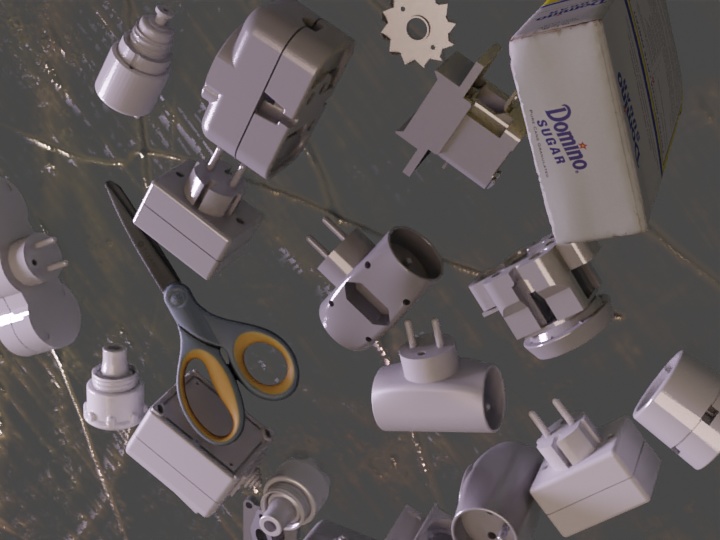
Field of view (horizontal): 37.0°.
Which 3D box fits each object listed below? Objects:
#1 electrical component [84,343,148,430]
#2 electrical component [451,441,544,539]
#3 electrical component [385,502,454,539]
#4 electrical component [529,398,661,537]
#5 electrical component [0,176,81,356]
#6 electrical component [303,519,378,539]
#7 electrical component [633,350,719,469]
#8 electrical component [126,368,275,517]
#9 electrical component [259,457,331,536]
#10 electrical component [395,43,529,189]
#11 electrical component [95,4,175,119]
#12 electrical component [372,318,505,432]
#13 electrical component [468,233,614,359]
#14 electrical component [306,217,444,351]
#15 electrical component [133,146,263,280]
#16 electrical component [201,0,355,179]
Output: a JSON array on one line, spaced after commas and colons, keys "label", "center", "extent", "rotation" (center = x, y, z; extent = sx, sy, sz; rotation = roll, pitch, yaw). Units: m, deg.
[{"label": "electrical component", "center": [-0.185, 0.086, 0.812], "extent": [0.048, 0.048, 0.062], "rotation": [11, 111, 20]}, {"label": "electrical component", "center": [0.092, 0.165, 0.699], "extent": [0.044, 0.077, 0.079], "rotation": [4, 115, 23]}, {"label": "electrical component", "center": [0.055, 0.208, 0.759], "extent": [0.081, 0.042, 0.063], "rotation": [30, 124, 11]}, {"label": "electrical component", "center": [0.136, 0.114, 0.672], "extent": [0.066, 0.047, 0.076], "rotation": [-34, 95, 32]}, {"label": "electrical component", "center": [-0.245, -0.006, 0.789], "extent": [0.074, 0.052, 0.138], "rotation": [-15, 107, 30]}, {"label": "electrical component", "center": [-0.016, 0.231, 0.796], "extent": [0.062, 0.061, 0.096], "rotation": [17, 112, 17]}, {"label": "electrical component", "center": [0.193, 0.080, 0.625], "extent": [0.047, 0.055, 0.055], "rotation": [36, 124, 10]}, {"label": "electrical component", "center": [-0.113, 0.133, 0.789], "extent": [0.096, 0.061, 0.061], "rotation": [39, 124, 4]}, {"label": "electrical component", "center": [-0.051, 0.166, 0.776], "extent": [0.043, 0.062, 0.043], "rotation": [10, 118, 20]}, {"label": "electrical component", "center": [0.063, -0.084, 0.614], "extent": [0.064, 0.042, 0.081], "rotation": [37, 124, 3]}, {"label": "electrical component", "center": [-0.139, -0.134, 0.685], "extent": [0.040, 0.040, 0.078], "rotation": [39, 123, 4]}, {"label": "electrical component", "center": [0.047, 0.067, 0.693], "extent": [0.077, 0.043, 0.079], "rotation": [-3, 112, 26]}, {"label": "electrical component", "center": [0.112, 0.015, 0.630], "extent": [0.078, 0.058, 0.057], "rotation": [-29, 97, 33]}, {"label": "electrical component", "center": [0.000, 0.000, 0.683], "extent": [0.079, 0.043, 0.077], "rotation": [44, 124, 1]}, {"label": "electrical component", "center": [-0.099, -0.047, 0.704], "extent": [0.066, 0.047, 0.076], "rotation": [37, 124, 4]}, {"label": "electrical component", "center": [-0.053, -0.111, 0.647], "extent": [0.059, 0.053, 0.095], "rotation": [35, 124, 6]}]
